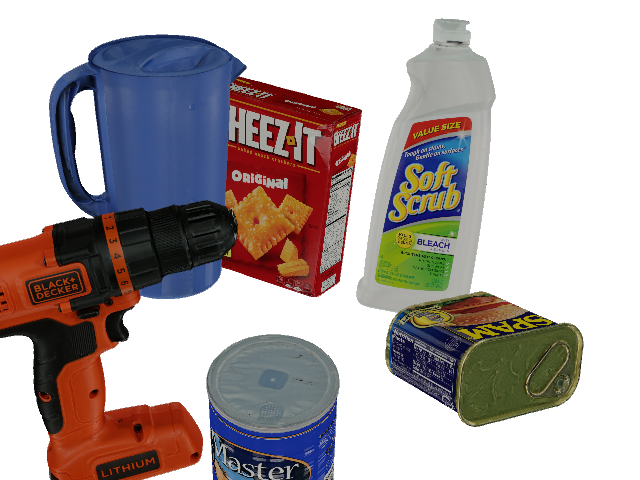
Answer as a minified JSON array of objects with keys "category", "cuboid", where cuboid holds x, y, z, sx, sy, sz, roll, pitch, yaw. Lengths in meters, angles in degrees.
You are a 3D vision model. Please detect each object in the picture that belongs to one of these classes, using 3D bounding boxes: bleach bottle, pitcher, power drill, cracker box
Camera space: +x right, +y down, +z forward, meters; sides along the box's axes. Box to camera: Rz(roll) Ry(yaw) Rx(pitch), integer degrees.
[{"category":"bleach bottle","cuboid":[0.092,-0.063,0.916,0.103,0.251,0.068,8,18,13]},{"category":"pitcher","cuboid":[-0.160,-0.068,1.030,0.149,0.243,0.144,10,27,15]},{"category":"power drill","cuboid":[-0.132,0.070,0.707,0.184,0.187,0.057,-13,27,-7]},{"category":"cracker box","cuboid":[-0.051,-0.059,1.208,0.164,0.214,0.072,18,27,24]}]

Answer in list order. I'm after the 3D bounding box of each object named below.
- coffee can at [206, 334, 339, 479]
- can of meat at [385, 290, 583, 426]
[{"category":"coffee can","cuboid":[-0.038,0.161,0.861,0.103,0.140,0.103,1,37,-1]},{"category":"can of meat","cuboid":[0.105,0.074,0.701,0.101,0.057,0.084,-8,18,-31]}]
